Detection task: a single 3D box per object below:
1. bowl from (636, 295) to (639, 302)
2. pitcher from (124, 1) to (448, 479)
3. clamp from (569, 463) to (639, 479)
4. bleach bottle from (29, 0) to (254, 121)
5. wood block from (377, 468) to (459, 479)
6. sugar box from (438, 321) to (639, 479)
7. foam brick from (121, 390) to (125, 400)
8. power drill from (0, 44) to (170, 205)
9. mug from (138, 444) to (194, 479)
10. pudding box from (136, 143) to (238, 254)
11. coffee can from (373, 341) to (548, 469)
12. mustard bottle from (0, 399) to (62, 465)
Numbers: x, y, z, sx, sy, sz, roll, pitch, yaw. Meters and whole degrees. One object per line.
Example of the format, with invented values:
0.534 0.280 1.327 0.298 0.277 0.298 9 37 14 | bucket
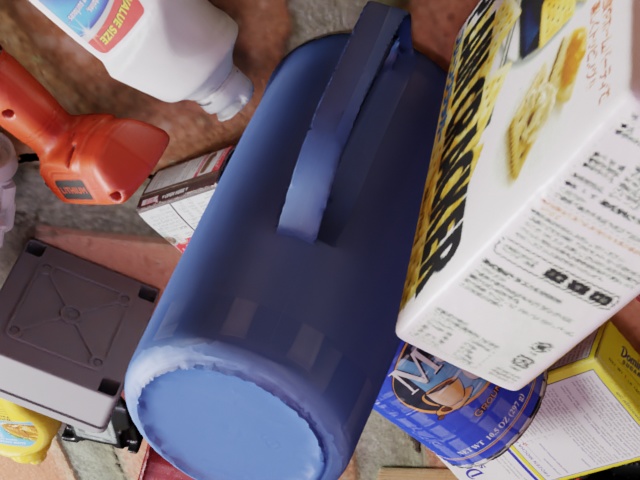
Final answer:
0.219 -0.031 0.552 0.162 0.055 0.162 -1 112 -4 | bowl
-0.004 0.001 0.545 0.145 0.242 0.149 -19 121 35 | pitcher
0.269 0.153 0.773 0.164 0.036 0.210 40 134 -12 | clamp
-0.119 -0.157 0.548 0.103 0.068 0.250 -20 129 36 | bleach bottle
0.150 0.250 0.879 0.206 0.090 0.090 -3 135 21 | wood block
0.157 0.127 0.761 0.093 0.048 0.177 49 137 -13 | sugar box
-0.110 0.127 0.829 0.078 0.053 0.051 47 157 -3 | foam brick
-0.174 -0.096 0.591 0.187 0.057 0.185 44 161 -28 | power drill
-0.107 0.187 0.904 0.081 0.093 0.117 16 169 -7 | mug
-0.051 -0.006 0.695 0.090 0.039 0.113 -14 133 44 | pudding box
0.066 0.072 0.704 0.140 0.102 0.103 37 134 -22 | coffee can
-0.270 0.133 0.908 0.096 0.058 0.191 9 138 17 | mustard bottle
